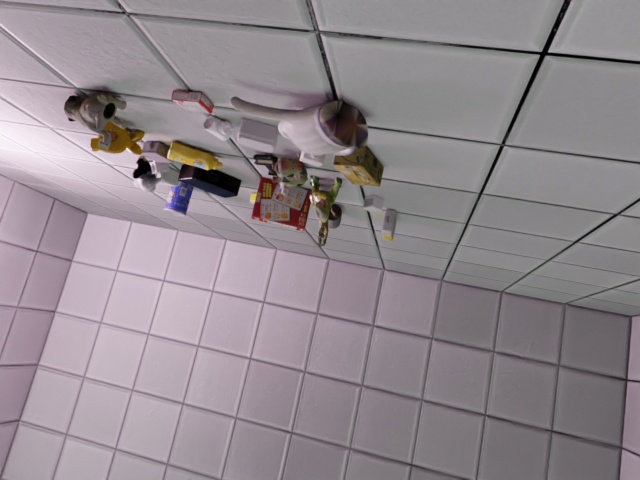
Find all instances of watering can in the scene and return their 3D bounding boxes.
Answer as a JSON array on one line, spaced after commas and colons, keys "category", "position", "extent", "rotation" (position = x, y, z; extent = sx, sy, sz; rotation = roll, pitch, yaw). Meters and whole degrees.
[{"category": "watering can", "position": [-0.030, -0.281, 1.254], "extent": [0.345, 0.105, 0.224], "rotation": [19, 167, -37]}]

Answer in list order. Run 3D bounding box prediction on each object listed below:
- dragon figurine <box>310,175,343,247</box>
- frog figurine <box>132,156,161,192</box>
[{"category": "dragon figurine", "position": [0.006, -0.094, 1.877], "extent": [0.122, 0.246, 0.405], "rotation": [7, 167, 2]}, {"category": "frog figurine", "position": [-0.707, -0.254, 2.120], "extent": [0.123, 0.140, 0.156], "rotation": [-13, 153, -14]}]
